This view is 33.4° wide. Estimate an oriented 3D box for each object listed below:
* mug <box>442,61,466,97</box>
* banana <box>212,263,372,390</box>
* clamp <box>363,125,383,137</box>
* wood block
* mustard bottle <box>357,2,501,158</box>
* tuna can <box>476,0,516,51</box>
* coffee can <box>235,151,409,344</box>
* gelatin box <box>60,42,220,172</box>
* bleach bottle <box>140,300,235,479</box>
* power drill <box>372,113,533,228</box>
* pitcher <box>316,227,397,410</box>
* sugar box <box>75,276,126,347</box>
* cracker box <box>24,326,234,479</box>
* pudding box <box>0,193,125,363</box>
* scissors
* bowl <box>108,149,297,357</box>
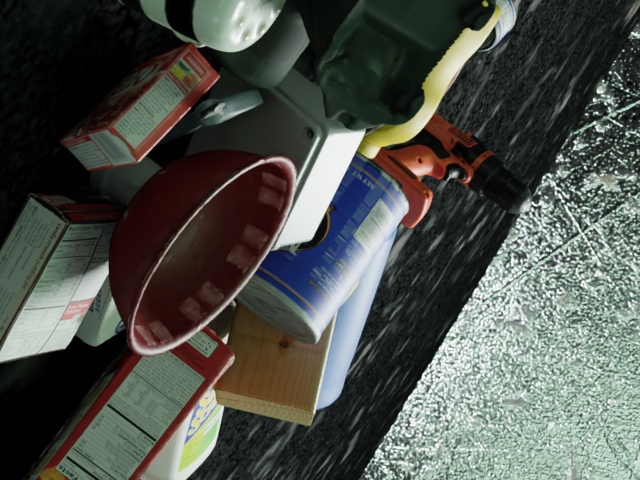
[{"bbox_3d":[0.096,-0.190,1.020,0.117,0.081,0.093,-48,164,-27],"label":"mug"},{"bbox_3d":[-0.031,0.084,1.052,0.197,0.037,0.069,-42,164,-13],"label":"banana"},{"bbox_3d":[0.009,-0.101,0.852,0.164,0.036,0.210,-50,-160,-9],"label":"clamp"},{"bbox_3d":[-0.028,0.054,0.976,0.090,0.091,0.206,101,3,-72],"label":"wood block"},{"bbox_3d":[0.071,-0.144,0.937,0.058,0.096,0.192,16,114,-44],"label":"mustard bottle"},{"bbox_3d":[0.159,-0.239,1.109,0.033,0.086,0.086,-48,164,-21],"label":"tuna can"},{"bbox_3d":[-0.006,0.001,0.891,0.140,0.103,0.103,-54,166,-16],"label":"coffee can"},{"bbox_3d":[-0.108,-0.077,0.629,0.073,0.030,0.089,-50,-158,-21],"label":"gelatin box"},{"bbox_3d":[-0.131,0.140,1.061,0.102,0.068,0.251,-41,157,-43],"label":"bleach bottle"},{"bbox_3d":[0.143,-0.074,1.264,0.187,0.185,0.057,-23,145,-48],"label":"power drill"},{"bbox_3d":[-0.010,0.064,1.169,0.149,0.145,0.243,-86,-167,-56],"label":"pitcher"},{"bbox_3d":[-0.121,0.008,0.829,0.176,0.048,0.093,-38,158,-53],"label":"sugar box"},{"bbox_3d":[-0.163,0.154,0.864,0.213,0.072,0.164,-53,-173,-10],"label":"cracker box"},{"bbox_3d":[-0.178,0.023,0.696,0.113,0.039,0.090,-60,164,11],"label":"pudding box"},{"bbox_3d":[-0.084,-0.073,0.666,0.096,0.016,0.201,-21,-173,11],"label":"scissors"},{"bbox_3d":[-0.087,-0.003,0.700,0.162,0.055,0.162,-47,163,-19],"label":"bowl"}]
